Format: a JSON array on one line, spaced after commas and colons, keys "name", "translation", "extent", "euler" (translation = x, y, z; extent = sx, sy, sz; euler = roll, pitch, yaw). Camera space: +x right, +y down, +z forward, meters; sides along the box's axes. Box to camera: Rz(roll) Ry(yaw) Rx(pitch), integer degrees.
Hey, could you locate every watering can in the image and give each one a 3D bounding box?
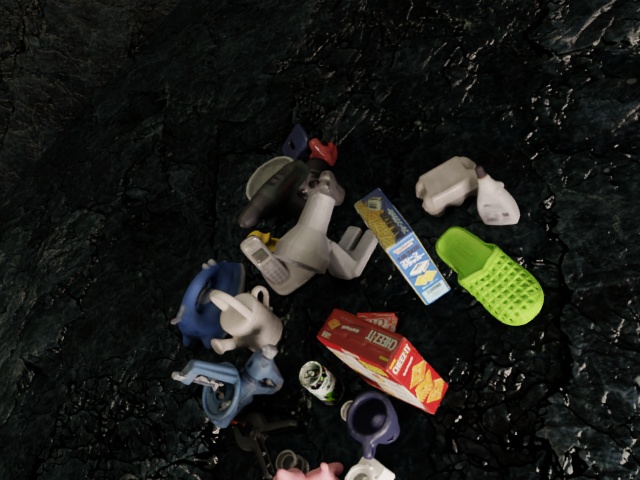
[{"name": "watering can", "translation": [-0.178, 0.178, 1.292], "extent": [0.100, 0.195, 0.173], "euler": [-9, 51, 29]}]

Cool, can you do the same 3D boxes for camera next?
[{"name": "camera", "translation": [-0.011, -0.160, 1.519], "extent": [0.142, 0.101, 0.137], "euler": [-7, 53, 31]}]

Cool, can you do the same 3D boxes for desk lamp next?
[{"name": "desk lamp", "translation": [0.012, 0.005, 1.286], "extent": [0.117, 0.214, 0.203], "euler": [13, 64, 41]}]

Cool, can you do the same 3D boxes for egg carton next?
[{"name": "egg carton", "translation": [0.293, -0.123, 1.299], "extent": [0.150, 0.070, 0.107], "euler": [-30, 44, 11]}]

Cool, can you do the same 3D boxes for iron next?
[{"name": "iron", "translation": [-0.279, 0.137, 1.435], "extent": [0.118, 0.142, 0.258], "euler": [-2, 55, 34]}]

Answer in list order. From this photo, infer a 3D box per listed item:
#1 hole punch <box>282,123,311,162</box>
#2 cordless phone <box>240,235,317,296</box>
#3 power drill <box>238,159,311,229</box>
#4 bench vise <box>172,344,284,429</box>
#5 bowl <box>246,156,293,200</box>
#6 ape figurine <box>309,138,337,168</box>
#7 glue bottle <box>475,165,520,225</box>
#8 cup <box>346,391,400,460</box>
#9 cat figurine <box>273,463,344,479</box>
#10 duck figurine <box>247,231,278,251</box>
[{"name": "hole punch", "translation": [-0.063, -0.264, 1.647], "extent": [0.101, 0.091, 0.108], "euler": [-35, 43, 6]}, {"name": "cordless phone", "translation": [-0.091, 0.033, 1.356], "extent": [0.147, 0.186, 0.094], "euler": [-39, 43, 2]}, {"name": "power drill", "translation": [-0.081, -0.074, 1.418], "extent": [0.075, 0.209, 0.230], "euler": [15, 66, 42]}, {"name": "bench vise", "translation": [-0.195, 0.280, 1.203], "extent": [0.121, 0.220, 0.207], "euler": [24, 71, 44]}, {"name": "bowl", "translation": [-0.119, -0.149, 1.605], "extent": [0.167, 0.075, 0.167], "euler": [-19, 47, 22]}, {"name": "ape figurine", "translation": [0.002, -0.247, 1.587], "extent": [0.077, 0.092, 0.076], "euler": [-18, 47, 22]}, {"name": "glue bottle", "translation": [0.347, -0.093, 1.161], "extent": [0.077, 0.174, 0.037], "euler": [0, 56, 35]}, {"name": "cup", "translation": [0.105, 0.344, 1.032], "extent": [0.091, 0.095, 0.118], "euler": [-13, 50, 27]}, {"name": "cat figurine", "translation": [-0.030, 0.438, 1.034], "extent": [0.127, 0.118, 0.067], "euler": [-31, 44, 10]}, {"name": "duck figurine", "translation": [-0.158, 0.011, 1.493], "extent": [0.104, 0.086, 0.077], "euler": [-18, 47, 22]}]
